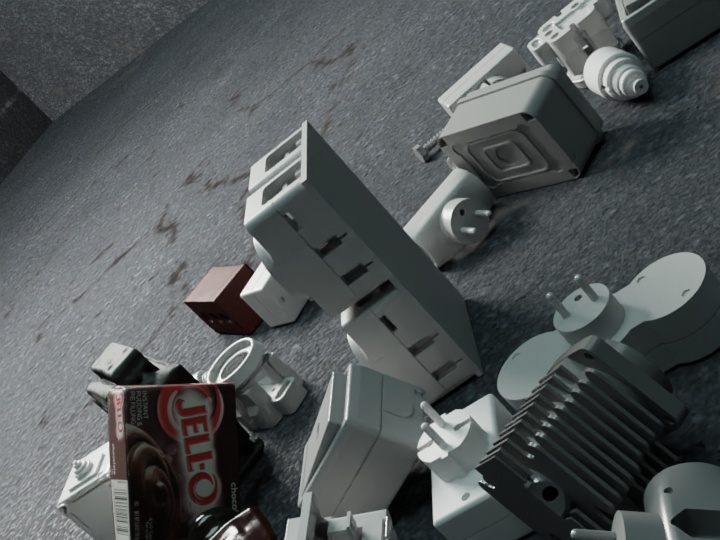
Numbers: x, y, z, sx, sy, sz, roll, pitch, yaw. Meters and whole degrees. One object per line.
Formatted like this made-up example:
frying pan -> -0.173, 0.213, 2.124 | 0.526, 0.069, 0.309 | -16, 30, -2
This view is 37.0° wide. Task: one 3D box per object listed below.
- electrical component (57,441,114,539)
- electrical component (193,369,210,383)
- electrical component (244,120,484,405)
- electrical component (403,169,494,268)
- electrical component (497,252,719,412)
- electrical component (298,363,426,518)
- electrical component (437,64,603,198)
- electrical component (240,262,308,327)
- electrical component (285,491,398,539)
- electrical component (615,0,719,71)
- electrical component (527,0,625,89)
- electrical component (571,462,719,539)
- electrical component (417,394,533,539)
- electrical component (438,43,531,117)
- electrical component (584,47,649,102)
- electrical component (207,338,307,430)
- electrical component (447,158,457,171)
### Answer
electrical component -> -0.193, 0.178, 0.866 | 0.062, 0.096, 0.061 | -34, 24, 21
electrical component -> -0.138, 0.107, 0.984 | 0.061, 0.035, 0.035 | -33, 24, 16
electrical component -> 0.000, 0.000, 0.746 | 0.060, 0.186, 0.105 | -36, 24, 15
electrical component -> 0.079, -0.040, 0.874 | 0.077, 0.043, 0.079 | -49, 23, -14
electrical component -> 0.136, 0.033, 0.612 | 0.138, 0.073, 0.052 | -35, 24, 19
electrical component -> -0.005, 0.116, 0.682 | 0.061, 0.061, 0.096 | -86, 20, -59
electrical component -> 0.130, -0.111, 0.872 | 0.113, 0.078, 0.057 | -10, 42, 52
electrical component -> -0.058, 0.003, 1.017 | 0.076, 0.047, 0.083 | -17, 34, 46
electrical component -> -0.007, 0.168, 0.616 | 0.064, 0.081, 0.042 | -12, 31, 12
electrical component -> 0.261, -0.221, 0.872 | 0.096, 0.061, 0.061 | -32, 25, 25
electrical component -> 0.196, -0.197, 0.942 | 0.078, 0.057, 0.058 | -38, 23, 12
electrical component -> 0.132, 0.124, 0.467 | 0.079, 0.043, 0.077 | 3, 33, 3
electrical component -> 0.058, 0.105, 0.610 | 0.047, 0.075, 0.083 | -34, 24, 20
electrical component -> 0.127, -0.164, 1.008 | 0.083, 0.047, 0.075 | -42, 23, 4
electrical component -> 0.210, -0.155, 0.865 | 0.040, 0.040, 0.078 | -41, 23, 6
electrical component -> -0.090, 0.094, 0.897 | 0.078, 0.057, 0.058 | -13, 37, 50
electrical component -> 0.107, -0.111, 0.957 | 0.065, 0.044, 0.044 | -54, 25, -14
